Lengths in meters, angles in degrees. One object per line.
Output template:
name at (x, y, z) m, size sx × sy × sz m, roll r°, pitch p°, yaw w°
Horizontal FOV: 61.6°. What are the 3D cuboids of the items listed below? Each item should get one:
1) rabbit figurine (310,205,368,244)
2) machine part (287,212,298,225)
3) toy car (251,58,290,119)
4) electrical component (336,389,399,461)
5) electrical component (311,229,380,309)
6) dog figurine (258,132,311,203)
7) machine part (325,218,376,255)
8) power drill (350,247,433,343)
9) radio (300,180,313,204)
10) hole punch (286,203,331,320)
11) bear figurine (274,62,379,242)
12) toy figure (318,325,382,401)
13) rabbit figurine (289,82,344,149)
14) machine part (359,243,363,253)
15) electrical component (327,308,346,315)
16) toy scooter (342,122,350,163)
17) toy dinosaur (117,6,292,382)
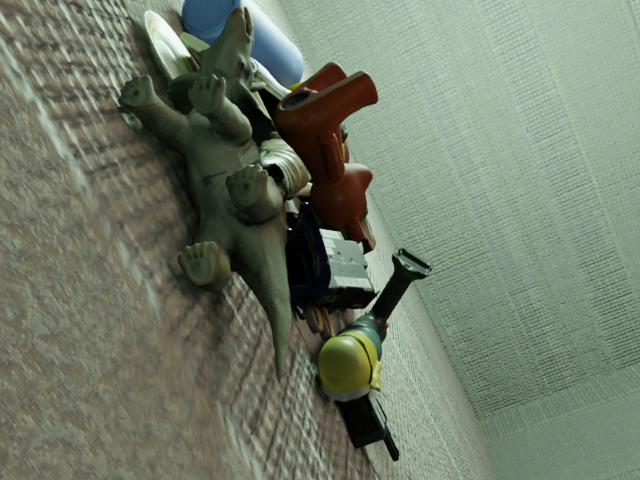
rabbit figurine at (0.041, -0.070, 1.079) m, size 0.170 × 0.121 × 0.159 m, roll 29°, pitch 71°, yaw -77°
machine part at (-0.002, -0.003, 0.951) m, size 0.139 × 0.039 × 0.084 m, roll 39°, pitch 1°, yaw 9°
toy car at (-0.084, -0.230, 0.884) m, size 0.201 × 0.073 × 0.056 m, roll 35°, pitch 48°, yaw -9°
electrical component at (0.071, 0.267, 0.785) m, size 0.119 × 0.048 × 0.075 m, roll 65°, pitch 12°, yaw -4°
electrical component at (0.018, 0.043, 0.847) m, size 0.115 × 0.058 × 0.134 m, roll 11°, pitch 42°, yaw -39°
dog figurine at (-0.083, -0.109, 0.797) m, size 0.190 × 0.173 × 0.121 m, roll -12°, pitch 110°, yaw -52°
machine part at (0.056, -0.054, 1.292) m, size 0.201 × 0.087 × 0.201 m, roll -38°, pitch 105°, yaw -78°
power drill at (0.125, 0.117, 1.015) m, size 0.086 × 0.207 × 0.232 m, roll 39°, pitch 16°, yaw 11°
radio at (-0.039, -0.190, 1.166) m, size 0.131 × 0.073 × 0.230 m, roll 48°, pitch 20°, yaw -57°
hole punch at (-0.029, 0.024, 0.745) m, size 0.142 × 0.092 × 0.115 m, roll 68°, pitch 7°, yaw 28°
bear figurine at (0.027, -0.106, 0.689) m, size 0.195 × 0.132 × 0.120 m, roll 57°, pitch -7°, yaw -31°
toy figure at (0.045, 0.166, 0.773) m, size 0.089 × 0.082 × 0.180 m, roll 64°, pitch 19°, yaw -2°
rabbit figurine at (-0.038, -0.200, 0.986) m, size 0.122 × 0.162 × 0.173 m, roll -77°, pitch 163°, yaw -70°
machine part at (0.046, 0.038, 1.078) m, size 0.079 × 0.079 × 0.243 m, roll 64°, pitch 12°, yaw -10°
electrical component at (0.042, 0.082, 0.919) m, size 0.078 × 0.102 × 0.045 m, roll 54°, pitch -9°, yaw 44°
toy scooter at (0.018, -0.221, 1.316) m, size 0.184 × 0.075 × 0.135 m, roll 0°, pitch -56°, yaw 54°
toy dinosaur at (-0.090, -0.053, 0.570) m, size 0.192 × 0.131 × 0.405 m, roll 27°, pitch 46°, yaw -72°
